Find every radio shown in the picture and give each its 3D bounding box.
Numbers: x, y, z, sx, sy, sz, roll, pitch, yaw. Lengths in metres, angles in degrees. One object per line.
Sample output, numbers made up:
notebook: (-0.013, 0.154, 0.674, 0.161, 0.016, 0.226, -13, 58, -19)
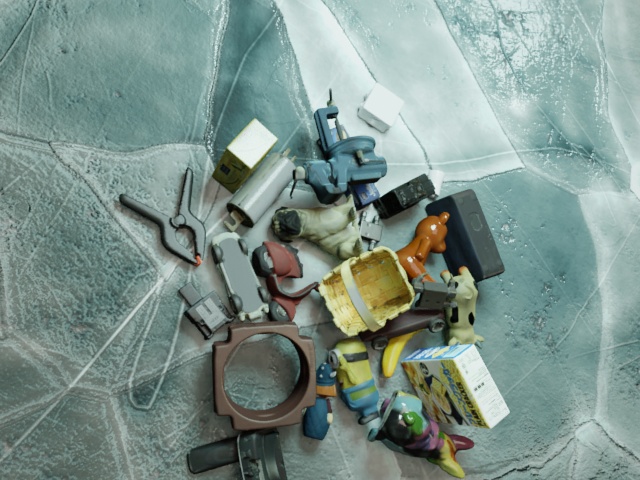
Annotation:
radio: (0.355, -0.004, 1.320, 0.073, 0.131, 0.229, -18, 83, -23)

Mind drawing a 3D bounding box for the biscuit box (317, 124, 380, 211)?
biscuit box: (0.069, -0.172, 1.292, 0.059, 0.063, 0.202, -27, 86, -24)

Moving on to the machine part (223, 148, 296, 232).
machine part: (-0.127, -0.112, 1.192, 0.079, 0.079, 0.243, 39, 65, -8)

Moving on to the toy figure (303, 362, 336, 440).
toy figure: (0.001, 0.337, 1.132, 0.064, 0.057, 0.154, 12, 74, 2)

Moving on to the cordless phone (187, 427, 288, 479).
cordless phone: (-0.158, 0.448, 1.042, 0.184, 0.088, 0.146, -11, 79, -11)

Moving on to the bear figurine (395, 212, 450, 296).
bear figurine: (0.252, 0.032, 1.282, 0.196, 0.120, 0.132, -40, 96, -30)

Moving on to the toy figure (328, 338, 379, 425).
toy figure: (0.079, 0.301, 1.162, 0.089, 0.082, 0.180, -17, 78, -35)

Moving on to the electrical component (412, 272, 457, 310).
electrical component: (0.252, 0.110, 1.175, 0.102, 0.078, 0.045, 3, 43, 5)

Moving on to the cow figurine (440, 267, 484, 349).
cow figurine: (0.333, 0.176, 1.261, 0.085, 0.127, 0.194, -5, 113, -4)

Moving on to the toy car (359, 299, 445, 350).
toy car: (0.184, 0.192, 1.215, 0.202, 0.053, 0.089, -17, 41, -9)

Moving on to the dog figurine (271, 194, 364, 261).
dog figurine: (-0.003, -0.007, 1.219, 0.191, 0.121, 0.172, -13, 106, 4)

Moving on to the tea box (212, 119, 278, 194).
tea box: (-0.163, -0.173, 1.143, 0.068, 0.169, 0.098, 40, 64, -7)

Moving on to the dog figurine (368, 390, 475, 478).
dog figurine: (0.228, 0.416, 1.141, 0.219, 0.191, 0.108, 25, 61, 3)

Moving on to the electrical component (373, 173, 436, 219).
electrical component: (0.212, -0.107, 1.302, 0.134, 0.115, 0.058, -26, 89, -23)

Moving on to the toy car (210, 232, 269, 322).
toy car: (-0.170, 0.076, 1.127, 0.073, 0.056, 0.202, -17, 72, -24)

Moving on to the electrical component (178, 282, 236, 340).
electrical component: (-0.238, 0.137, 1.100, 0.075, 0.048, 0.119, -35, 92, -26)

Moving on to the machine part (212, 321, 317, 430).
machine part: (-0.113, 0.265, 1.073, 0.201, 0.087, 0.201, -2, 86, -15)

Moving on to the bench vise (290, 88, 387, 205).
bench vise: (0.030, -0.201, 1.191, 0.224, 0.129, 0.240, -11, 74, -10)

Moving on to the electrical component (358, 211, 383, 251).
electrical component: (0.117, -0.021, 1.292, 0.063, 0.021, 0.094, 16, 72, -16)

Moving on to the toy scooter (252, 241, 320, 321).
toy scooter: (-0.065, 0.083, 1.166, 0.135, 0.075, 0.183, -14, 85, -23)
